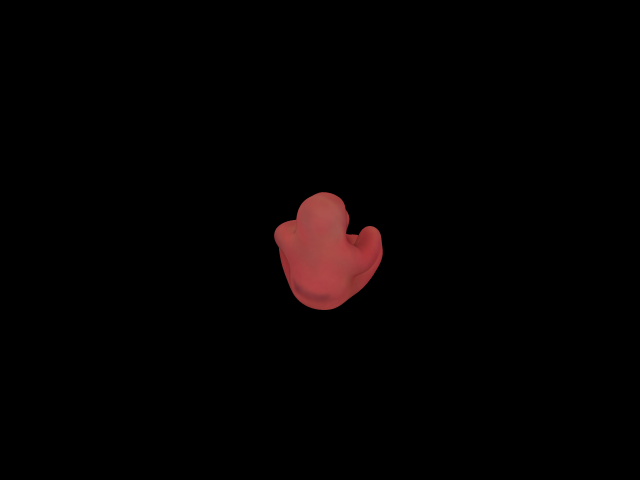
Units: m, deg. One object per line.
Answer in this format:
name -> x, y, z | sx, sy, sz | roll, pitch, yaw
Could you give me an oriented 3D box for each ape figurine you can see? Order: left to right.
ape figurine -> 0.004, 0.001, 0.400 | 0.077, 0.092, 0.076 | 21, 62, 12
